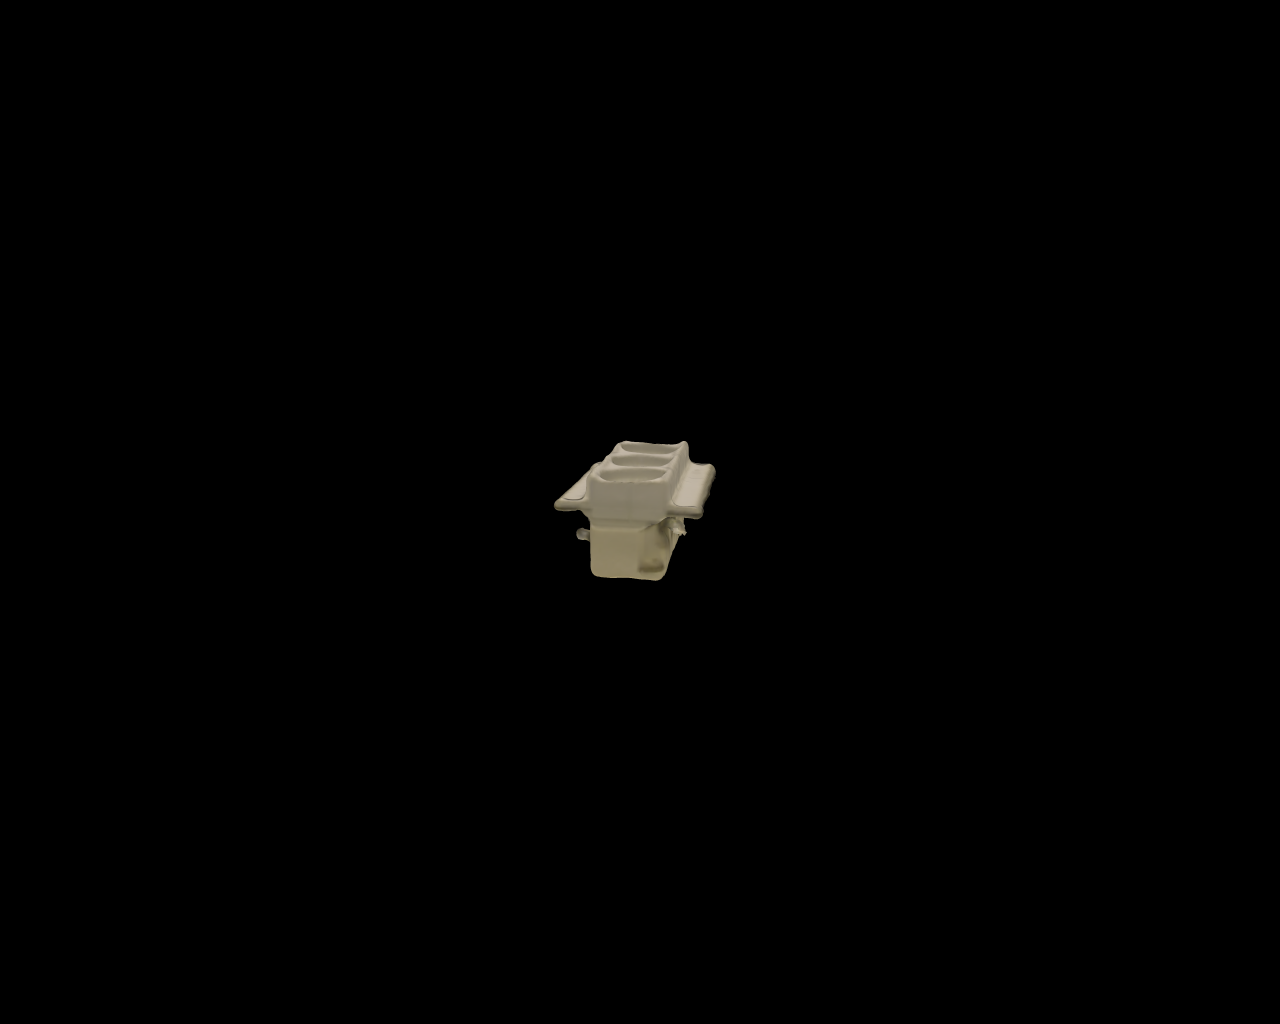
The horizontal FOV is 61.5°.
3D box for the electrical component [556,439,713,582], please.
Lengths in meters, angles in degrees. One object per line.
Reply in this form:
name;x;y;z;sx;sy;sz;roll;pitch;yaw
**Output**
electrical component;0.001;-0.003;0.650;0.079;0.063;0.121;2;14;7
